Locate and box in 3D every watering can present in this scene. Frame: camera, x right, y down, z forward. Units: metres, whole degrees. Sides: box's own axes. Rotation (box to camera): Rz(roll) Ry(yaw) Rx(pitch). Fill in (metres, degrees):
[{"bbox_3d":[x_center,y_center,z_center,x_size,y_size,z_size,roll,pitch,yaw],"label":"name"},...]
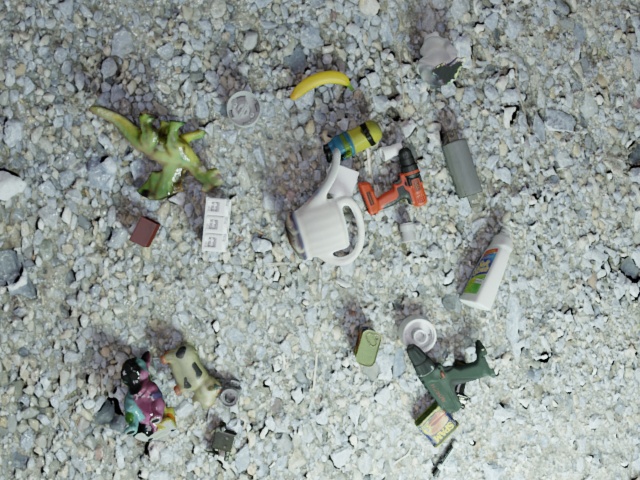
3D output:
[{"bbox_3d":[0.004,-0.074,1.472,0.225,0.342,0.105,-17,20,-5],"label":"watering can"}]

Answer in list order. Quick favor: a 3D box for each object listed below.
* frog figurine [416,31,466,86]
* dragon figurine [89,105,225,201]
[{"bbox_3d":[0.350,-0.546,1.557,0.137,0.163,0.120,-30,-36,4],"label":"frog figurine"},{"bbox_3d":[-0.470,-0.233,1.480,0.410,0.242,0.123,11,5,-2],"label":"dragon figurine"}]
